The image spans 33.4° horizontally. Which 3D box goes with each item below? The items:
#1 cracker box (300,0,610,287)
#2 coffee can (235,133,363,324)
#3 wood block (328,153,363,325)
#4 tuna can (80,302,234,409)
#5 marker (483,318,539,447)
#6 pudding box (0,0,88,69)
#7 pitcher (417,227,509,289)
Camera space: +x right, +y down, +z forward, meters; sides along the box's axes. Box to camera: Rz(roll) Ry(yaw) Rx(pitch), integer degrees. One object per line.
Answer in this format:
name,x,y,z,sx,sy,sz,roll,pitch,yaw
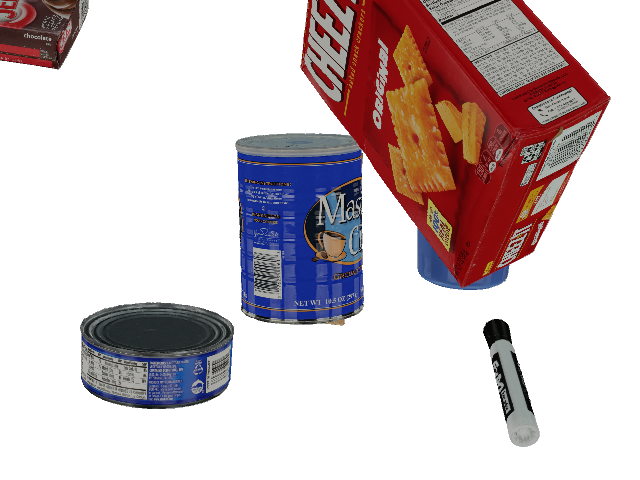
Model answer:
cracker box,0.070,-0.100,0.682,0.072,0.214,0.164,-26,-26,-20
coffee can,-0.016,-0.013,0.872,0.103,0.140,0.103,-1,12,0
wood block,-0.001,-0.007,1.368,0.090,0.206,0.090,6,25,1
tuna can,-0.092,0.064,0.603,0.086,0.034,0.086,4,14,-1
marker,0.127,0.091,0.717,0.020,0.020,0.121,0,31,-1
pudding box,-0.245,-0.187,0.877,0.090,0.039,0.113,9,35,-3
pitcher,0.171,-0.068,1.234,0.149,0.243,0.145,-8,18,-33
